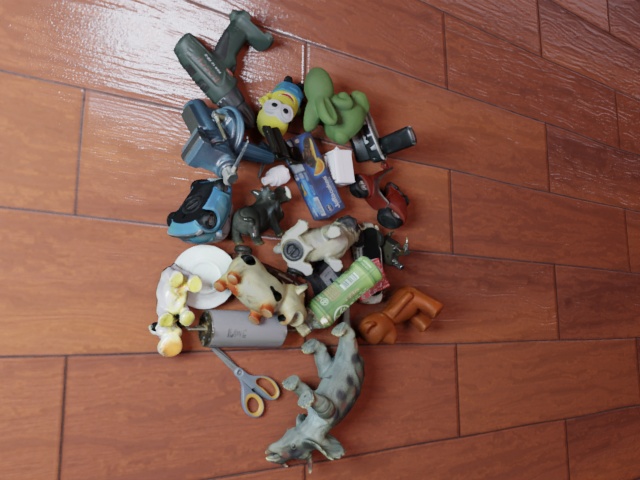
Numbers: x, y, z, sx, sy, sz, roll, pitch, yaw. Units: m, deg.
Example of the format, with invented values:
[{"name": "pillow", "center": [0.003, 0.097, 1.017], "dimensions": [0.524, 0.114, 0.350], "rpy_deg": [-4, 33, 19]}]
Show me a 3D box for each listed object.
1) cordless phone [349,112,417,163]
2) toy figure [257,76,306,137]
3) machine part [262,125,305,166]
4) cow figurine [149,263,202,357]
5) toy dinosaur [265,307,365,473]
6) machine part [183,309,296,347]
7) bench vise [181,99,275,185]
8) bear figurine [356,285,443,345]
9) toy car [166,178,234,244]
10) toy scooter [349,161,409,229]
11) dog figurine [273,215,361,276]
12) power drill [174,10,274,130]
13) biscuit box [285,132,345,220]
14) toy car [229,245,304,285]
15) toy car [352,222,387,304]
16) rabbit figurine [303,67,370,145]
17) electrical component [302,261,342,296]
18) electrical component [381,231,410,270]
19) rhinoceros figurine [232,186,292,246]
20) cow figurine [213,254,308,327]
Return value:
[{"name": "cordless phone", "center": [0.153, -0.270, 1.319], "dimensions": [0.089, 0.184, 0.146], "rpy_deg": [-26, 98, -30]}, {"name": "toy figure", "center": [-0.084, -0.297, 1.211], "dimensions": [0.082, 0.089, 0.180], "rpy_deg": [10, 42, 7]}, {"name": "machine part", "center": [-0.079, -0.196, 1.148], "dimensions": [0.084, 0.039, 0.138], "rpy_deg": [61, 13, 19]}, {"name": "cow figurine", "center": [-0.286, 0.132, 1.024], "dimensions": [0.068, 0.098, 0.167], "rpy_deg": [12, 95, -37]}, {"name": "toy dinosaur", "center": [0.033, 0.321, 1.194], "dimensions": [0.405, 0.131, 0.192], "rpy_deg": [-53, 124, -33]}, {"name": "machine part", "center": [-0.157, 0.182, 1.102], "dimensions": [0.243, 0.079, 0.079], "rpy_deg": [8, 78, -34]}, {"name": "bench vise", "center": [-0.174, -0.192, 1.096], "dimensions": [0.240, 0.224, 0.128], "rpy_deg": [8, 121, -48]}, {"name": "bear figurine", "center": [0.185, 0.199, 1.297], "dimensions": [0.132, 0.120, 0.196], "rpy_deg": [38, 52, 15]}, {"name": "toy car", "center": [-0.227, -0.048, 1.086], "dimensions": [0.102, 0.109, 0.162], "rpy_deg": [59, 41, -42]}, {"name": "toy scooter", "center": [0.167, -0.124, 1.375], "dimensions": [0.183, 0.075, 0.135], "rpy_deg": [42, 61, -17]}, {"name": "dog figurine", "center": [-0.001, 0.000, 1.234], "dimensions": [0.190, 0.172, 0.121], "rpy_deg": [-45, 143, -72]}, {"name": "power drill", "center": [-0.188, -0.382, 1.176], "dimensions": [0.232, 0.086, 0.207], "rpy_deg": [40, 70, -20]}, {"name": "biscuit box", "center": [-0.018, -0.147, 1.259], "dimensions": [0.063, 0.059, 0.202], "rpy_deg": [-32, 101, -34]}, {"name": "toy car", "center": [-0.115, 0.081, 1.164], "dimensions": [0.202, 0.053, 0.089], "rpy_deg": [25, 66, -28]}, {"name": "toy car", "center": [0.119, 0.056, 1.325], "dimensions": [0.073, 0.056, 0.201], "rpy_deg": [1, 81, -27]}, {"name": "rabbit figurine", "center": [0.014, -0.309, 1.244], "dimensions": [0.170, 0.121, 0.159], "rpy_deg": [48, 48, -32]}, {"name": "electrical component", "center": [0.021, 0.108, 1.254], "dimensions": [0.075, 0.048, 0.119], "rpy_deg": [-41, 104, -31]}, {"name": "electrical component", "center": [0.184, 0.022, 1.353], "dimensions": [0.045, 0.102, 0.078], "rpy_deg": [-13, 113, -29]}, {"name": "rhinoceros figurine", "center": [-0.124, -0.058, 1.147], "dimensions": [0.190, 0.073, 0.112], "rpy_deg": [-42, 127, -55]}, {"name": "cow figurine", "center": [-0.104, 0.105, 1.089], "dimensions": [0.195, 0.085, 0.127], "rpy_deg": [43, 45, -13]}]
